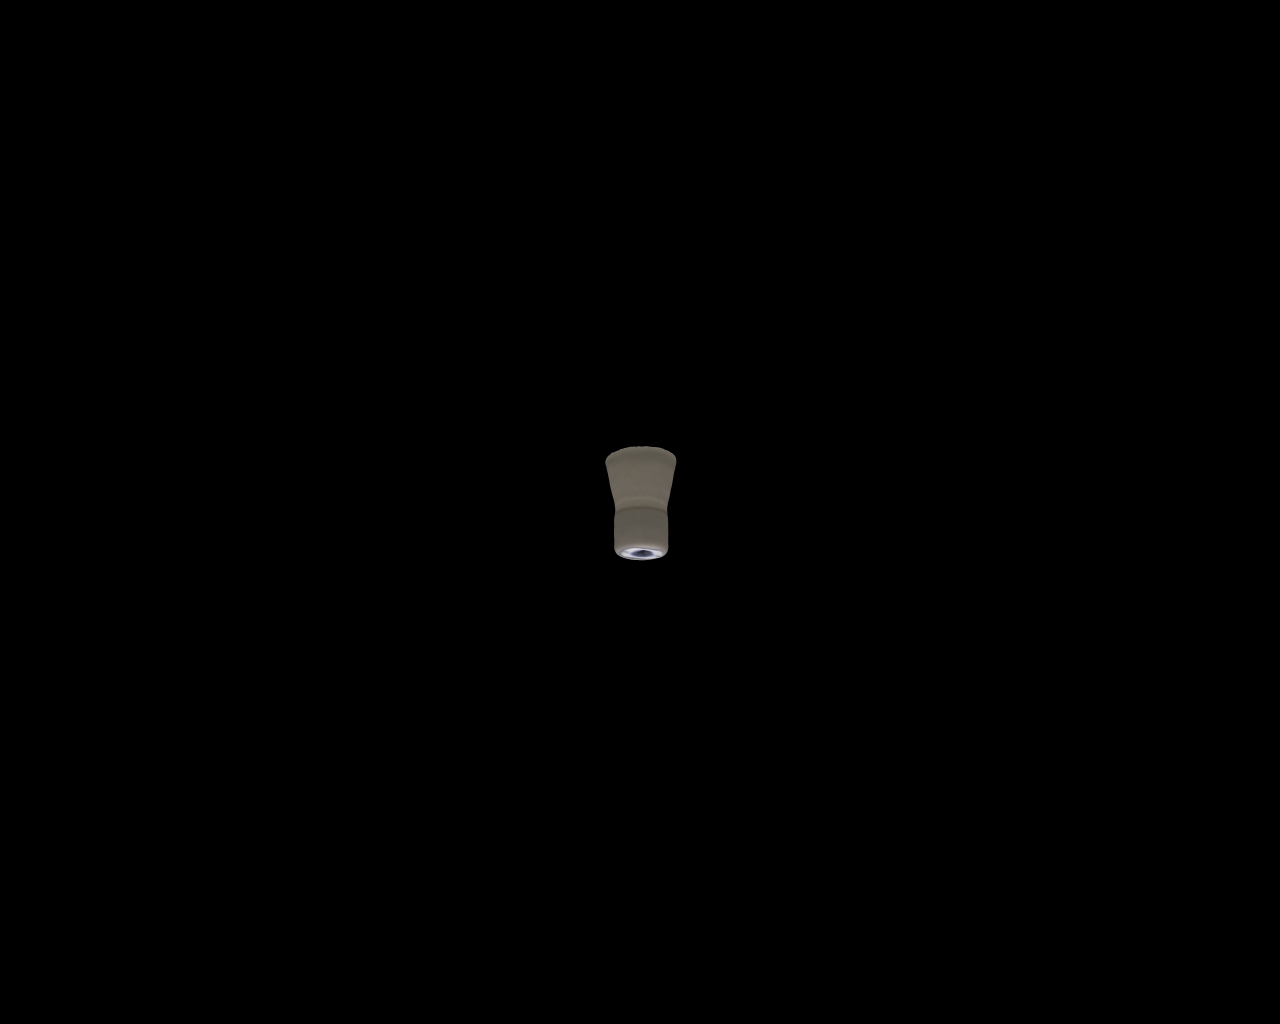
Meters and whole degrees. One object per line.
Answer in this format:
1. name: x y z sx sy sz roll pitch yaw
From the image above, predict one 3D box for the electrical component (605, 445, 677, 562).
1. electrical component: 0.001 -0.003 0.650 0.044 0.065 0.044 0 -19 0
